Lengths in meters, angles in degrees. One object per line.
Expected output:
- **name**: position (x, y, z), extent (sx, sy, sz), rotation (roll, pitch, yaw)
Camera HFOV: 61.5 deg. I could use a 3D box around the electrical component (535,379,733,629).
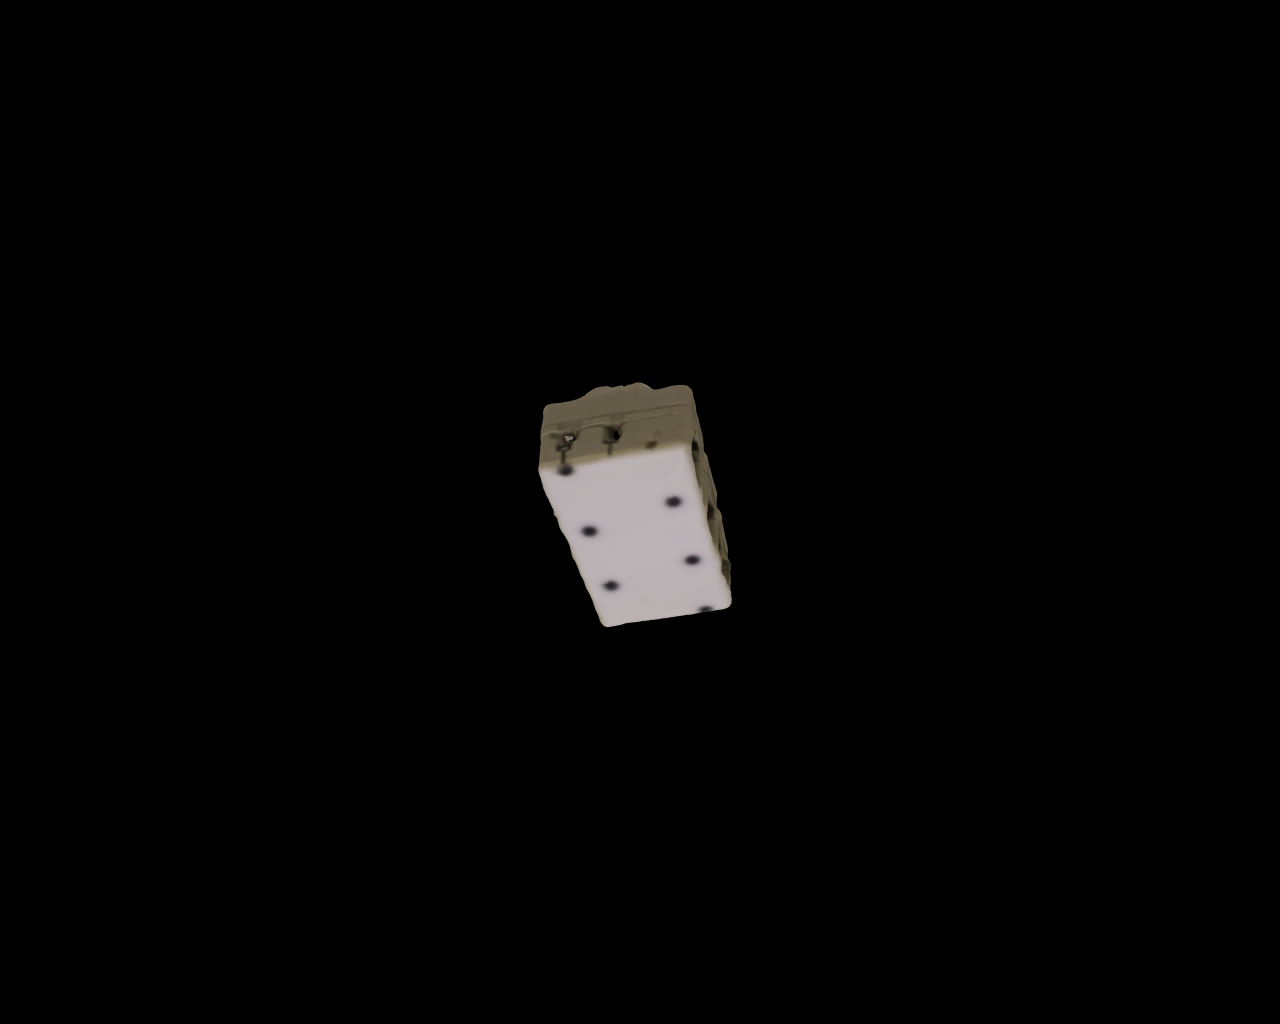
- **electrical component**: position (0.001, -0.003, 0.650), extent (0.089, 0.062, 0.150), rotation (-8, -43, 9)
